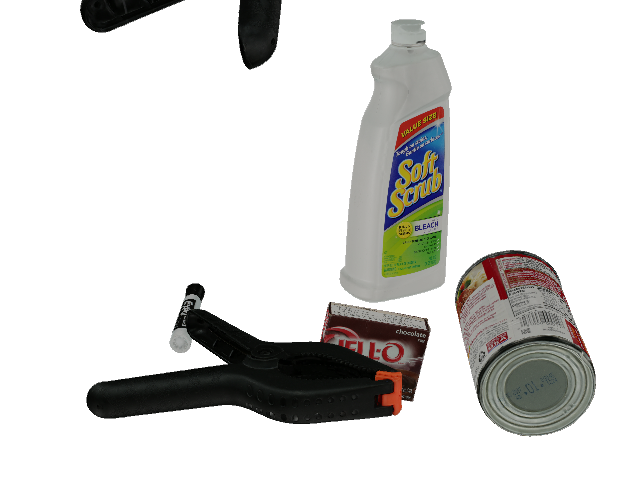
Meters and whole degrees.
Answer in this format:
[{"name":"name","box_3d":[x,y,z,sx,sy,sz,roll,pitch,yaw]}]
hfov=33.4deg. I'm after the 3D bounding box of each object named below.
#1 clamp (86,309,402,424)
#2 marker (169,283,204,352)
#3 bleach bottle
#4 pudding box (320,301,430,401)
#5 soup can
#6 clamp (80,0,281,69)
[{"name":"clamp","box_3d":[-0.042,0.093,0.776,0.210,0.036,0.164,3,19,13]},{"name":"marker","box_3d":[-0.124,0.070,1.000,0.020,0.020,0.121,0,21,1]},{"name":"bleach bottle","box_3d":[0.070,-0.074,0.979,0.102,0.251,0.068,-11,24,-26]},{"name":"pudding box","box_3d":[0.055,0.121,1.160,0.113,0.090,0.039,8,24,-6]},{"name":"soup can","box_3d":[0.120,0.059,0.634,0.068,0.068,0.102,0,28,0]},{"name":"clamp","box_3d":[-0.035,-0.152,0.584,0.120,0.171,0.039,30,-29,28]}]
